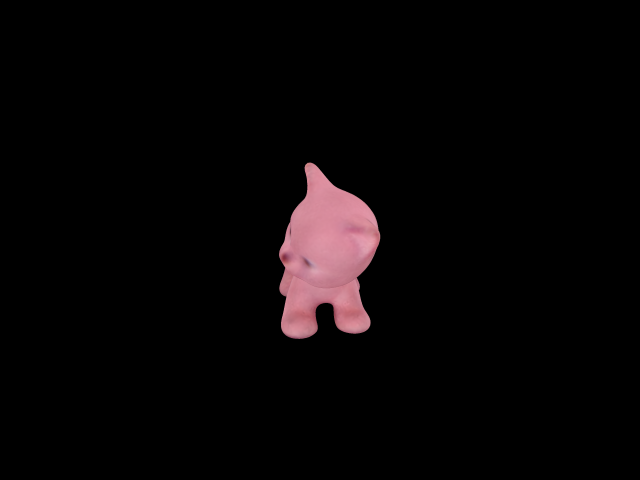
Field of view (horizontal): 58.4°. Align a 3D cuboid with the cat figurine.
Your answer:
[{"bbox_3d":[0.004,0.001,0.400,0.067,0.118,0.127,-2,19,-7],"label":"cat figurine"}]
